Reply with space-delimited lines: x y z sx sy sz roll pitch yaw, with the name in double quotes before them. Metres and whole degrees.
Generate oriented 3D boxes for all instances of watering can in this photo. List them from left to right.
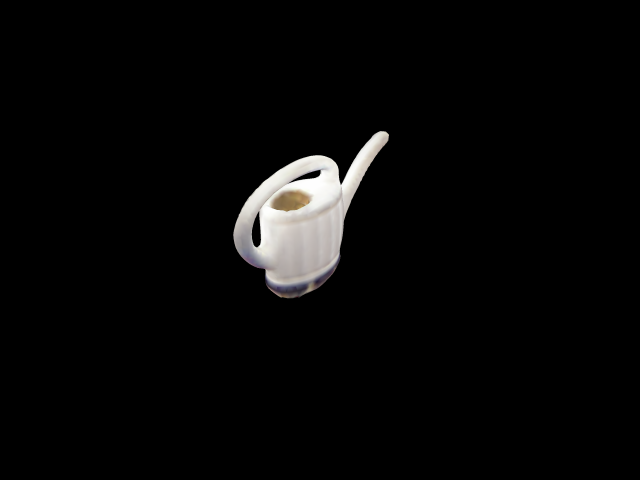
"watering can" 0.003 -0.043 0.850 0.105 0.219 0.352 28 43 35
